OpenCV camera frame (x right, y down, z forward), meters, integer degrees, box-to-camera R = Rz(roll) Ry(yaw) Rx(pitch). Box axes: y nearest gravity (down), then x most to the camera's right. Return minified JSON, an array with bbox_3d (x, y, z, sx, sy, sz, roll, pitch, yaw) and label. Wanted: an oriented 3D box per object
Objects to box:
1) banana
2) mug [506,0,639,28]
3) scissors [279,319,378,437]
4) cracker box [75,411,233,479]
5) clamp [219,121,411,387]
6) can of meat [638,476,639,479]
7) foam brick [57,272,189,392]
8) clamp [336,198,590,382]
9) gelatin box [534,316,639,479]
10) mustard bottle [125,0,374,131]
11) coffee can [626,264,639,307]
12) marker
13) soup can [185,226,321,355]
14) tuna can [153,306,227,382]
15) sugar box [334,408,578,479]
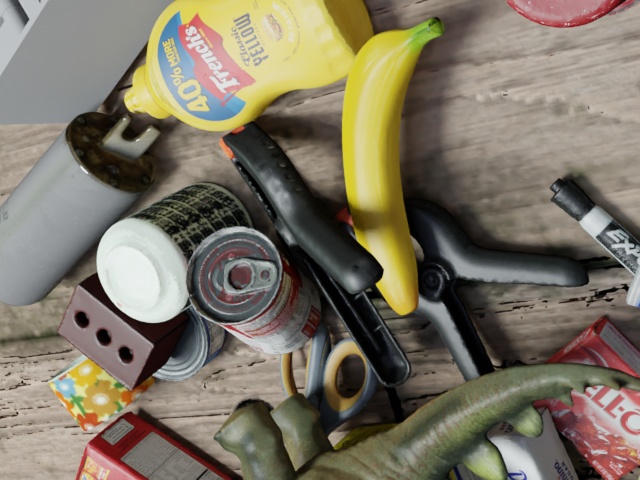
[{"bbox_3d":[0.040,-0.049,0.674,0.070,0.037,0.198,41,138,52],"label":"banana"},{"bbox_3d":[0.132,-0.162,0.594,0.117,0.081,0.093,-6,107,30],"label":"mug"},{"bbox_3d":[0.005,0.154,0.784,0.096,0.016,0.202,-7,85,40],"label":"scissors"},{"bbox_3d":[-0.115,0.269,0.910,0.214,0.072,0.164,31,122,13],"label":"cracker box"},{"bbox_3d":[-0.005,0.001,0.724,0.210,0.036,0.164,52,170,36],"label":"clamp"},{"bbox_3d":[0.234,0.186,0.675,0.084,0.057,0.102,27,160,19],"label":"can of meat"},{"bbox_3d":[-0.150,0.064,0.813,0.078,0.051,0.053,36,122,11],"label":"foam brick"},{"bbox_3d":[0.091,0.019,0.717,0.171,0.039,0.120,42,111,9],"label":"clamp"},{"bbox_3d":[0.189,0.106,0.703,0.089,0.030,0.073,46,124,4],"label":"gelatin box"},{"bbox_3d":[-0.061,-0.128,0.726,0.192,0.058,0.096,-20,100,33],"label":"mustard bottle"},{"bbox_3d":[0.255,0.015,0.587,0.140,0.102,0.103,24,119,18],"label":"coffee can"},{"bbox_3d":[0.191,0.005,0.668,0.121,0.020,0.020,44,123,6],"label":"marker"},{"bbox_3d":[-0.043,0.038,0.747,0.068,0.102,0.068,-5,70,15],"label":"soup can"},{"bbox_3d":[-0.118,0.067,0.850,0.086,0.033,0.086,11,114,24],"label":"tuna can"},{"bbox_3d":[0.096,0.174,0.757,0.177,0.048,0.093,-15,103,40],"label":"sugar box"}]
